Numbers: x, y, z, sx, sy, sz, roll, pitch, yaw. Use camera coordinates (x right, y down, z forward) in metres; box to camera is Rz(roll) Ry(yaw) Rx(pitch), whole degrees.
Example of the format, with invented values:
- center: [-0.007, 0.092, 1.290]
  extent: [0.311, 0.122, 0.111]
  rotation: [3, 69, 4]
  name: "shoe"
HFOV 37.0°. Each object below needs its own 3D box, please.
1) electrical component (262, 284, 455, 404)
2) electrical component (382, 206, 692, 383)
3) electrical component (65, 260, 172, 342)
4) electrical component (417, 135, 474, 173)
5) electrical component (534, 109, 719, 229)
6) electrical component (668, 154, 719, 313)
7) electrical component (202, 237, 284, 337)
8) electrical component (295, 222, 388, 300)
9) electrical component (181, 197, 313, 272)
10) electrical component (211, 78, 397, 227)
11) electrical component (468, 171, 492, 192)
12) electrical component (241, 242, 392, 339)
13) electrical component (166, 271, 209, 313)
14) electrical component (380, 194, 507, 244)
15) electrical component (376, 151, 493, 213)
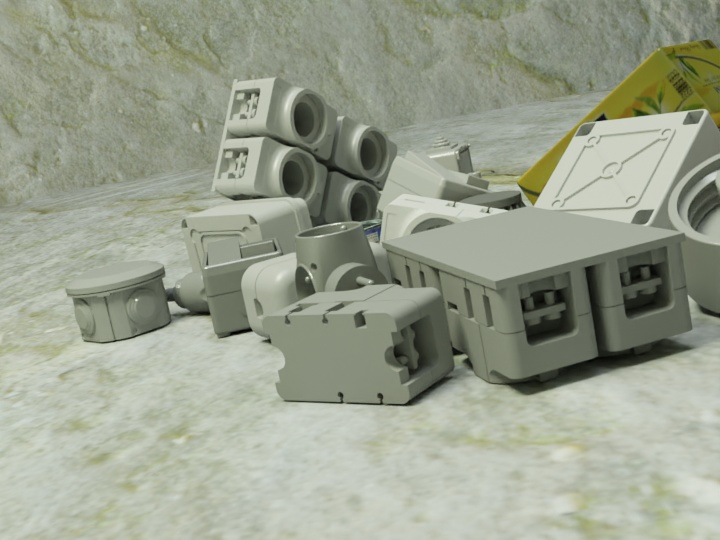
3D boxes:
- center: [0.001, 0.040, 0.593]
  extent: [0.089, 0.050, 0.056]
  rotation: [-3, 13, 36]
  name: "electrical component"
- center: [0.095, 0.010, 0.624]
  extent: [0.105, 0.060, 0.186]
  rotation: [-14, 11, -14]
  name: "electrical component"
- center: [-0.195, 0.024, 0.874]
  extent: [0.080, 0.051, 0.080]
  rotation: [-11, 10, 2]
  name: "electrical component"
- center: [0.076, -0.079, 1.019]
  extent: [0.061, 0.096, 0.062]
  rotation: [-9, 11, 19]
  name: "electrical component"
- center: [0.185, -0.050, 0.738]
  extent: [0.109, 0.056, 0.108]
  rotation: [1, 51, 49]
  name: "electrical component"
- center: [0.226, -0.031, 0.600]
  extent: [0.108, 0.060, 0.108]
  rotation: [-20, 31, 13]
  name: "electrical component"
- center: [-0.087, 0.007, 0.827]
  extent: [0.062, 0.061, 0.096]
  rotation: [-12, 11, -5]
  name: "electrical component"
- center: [-0.007, 0.013, 0.668]
  extent: [0.044, 0.077, 0.079]
  rotation: [-15, 12, -20]
  name: "electrical component"
- center: [-0.093, -0.019, 0.926]
  extent: [0.113, 0.078, 0.057]
  rotation: [0, 18, 46]
  name: "electrical component"
- center: [-0.043, -0.097, 1.009]
  extent: [0.060, 0.105, 0.186]
  rotation: [2, -12, 39]
  name: "electrical component"
- center: [0.108, -0.057, 0.965]
  extent: [0.035, 0.061, 0.035]
  rotation: [-11, 11, 2]
  name: "electrical component"
- center: [-0.025, 0.014, 0.744]
  extent: [0.095, 0.053, 0.059]
  rotation: [-17, 12, -29]
  name: "electrical component"
- center: [-0.137, 0.019, 0.891]
  extent: [0.061, 0.035, 0.035]
  rotation: [-6, 11, 35]
  name: "electrical component"
- center: [0.063, -0.022, 0.797]
  extent: [0.089, 0.050, 0.056]
  rotation: [10, 16, 13]
  name: "electrical component"
- center: [0.063, -0.065, 0.943]
  extent: [0.062, 0.061, 0.096]
  rotation: [12, 13, -34]
  name: "electrical component"
